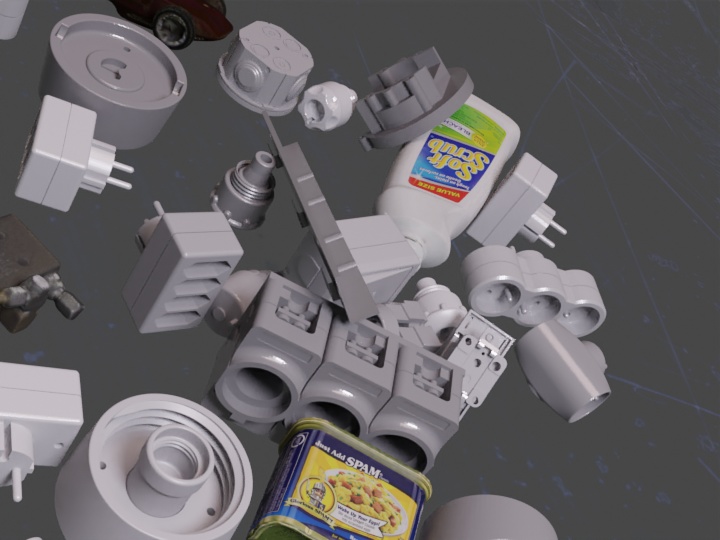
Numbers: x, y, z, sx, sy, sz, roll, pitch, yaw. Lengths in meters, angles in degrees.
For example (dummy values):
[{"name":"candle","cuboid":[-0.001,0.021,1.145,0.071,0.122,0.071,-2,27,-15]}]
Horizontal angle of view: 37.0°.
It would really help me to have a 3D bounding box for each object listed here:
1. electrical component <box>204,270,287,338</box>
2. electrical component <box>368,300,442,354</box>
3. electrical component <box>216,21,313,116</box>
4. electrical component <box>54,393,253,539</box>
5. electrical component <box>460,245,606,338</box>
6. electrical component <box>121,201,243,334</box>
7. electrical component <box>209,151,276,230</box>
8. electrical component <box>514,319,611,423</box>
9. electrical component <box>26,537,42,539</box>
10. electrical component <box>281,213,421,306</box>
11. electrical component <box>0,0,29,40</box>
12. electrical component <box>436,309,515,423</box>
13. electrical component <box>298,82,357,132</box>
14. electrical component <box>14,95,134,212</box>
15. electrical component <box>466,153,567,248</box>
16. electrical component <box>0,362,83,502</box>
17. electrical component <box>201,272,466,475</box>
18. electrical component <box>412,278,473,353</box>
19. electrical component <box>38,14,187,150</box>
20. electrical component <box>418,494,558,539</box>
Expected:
[{"name":"electrical component","cuboid":[-0.080,0.019,0.774,0.040,0.040,0.078,44,37,10]},{"name":"electrical component","cuboid":[0.024,0.051,0.819,0.055,0.048,0.066,6,46,-44]},{"name":"electrical component","cuboid":[-0.086,-0.182,0.976,0.080,0.051,0.080,21,40,-19]},{"name":"electrical component","cuboid":[-0.114,0.122,0.621,0.108,0.060,0.108,21,40,-19]},{"name":"electrical component","cuboid":[0.151,0.008,0.958,0.138,0.052,0.073,16,42,-25]},{"name":"electrical component","cuboid":[-0.129,-0.012,0.733,0.047,0.083,0.075,-4,53,-41]},{"name":"electrical component","cuboid":[-0.086,-0.065,0.841,0.048,0.062,0.048,21,40,-19]},{"name":"electrical component","cuboid":[0.181,0.082,0.909,0.079,0.044,0.077,-11,57,-44]},{"name":"electrical component","cuboid":[-0.159,0.167,0.551,0.043,0.043,0.062,-11,55,-44]},{"name":"electrical component","cuboid":[0.000,0.000,0.838,0.096,0.061,0.061,-10,56,-42]},{"name":"electrical component","cuboid":[-0.308,-0.232,0.848,0.095,0.059,0.053,19,40,-21]},{"name":"electrical component","cuboid":[0.079,0.074,0.807,0.042,0.081,0.064,34,-3,-1]},{"name":"electrical component","cuboid":[-0.025,-0.154,1.001,0.043,0.043,0.062,44,36,10]},{"name":"electrical component","cuboid":[-0.201,-0.078,0.777,0.077,0.047,0.065,18,41,-22]},{"name":"electrical component","cuboid":[0.156,-0.050,0.998,0.076,0.083,0.047,36,37,-1]},{"name":"electrical component","cuboid":[-0.200,0.094,0.593,0.083,0.047,0.075,11,43,-30]},{"name":"electrical component","cuboid":[-0.018,0.081,0.715,0.150,0.089,0.061,27,38,-12]},{"name":"electrical component","cuboid":[0.061,0.033,0.870,0.048,0.048,0.062,13,36,-28]},{"name":"electrical component","cuboid":[-0.196,-0.141,0.837,0.108,0.060,0.108,21,40,-19]},{"name":"electrical component","cuboid":[0.078,0.191,0.671,0.099,0.099,0.064,29,31,-10]}]
